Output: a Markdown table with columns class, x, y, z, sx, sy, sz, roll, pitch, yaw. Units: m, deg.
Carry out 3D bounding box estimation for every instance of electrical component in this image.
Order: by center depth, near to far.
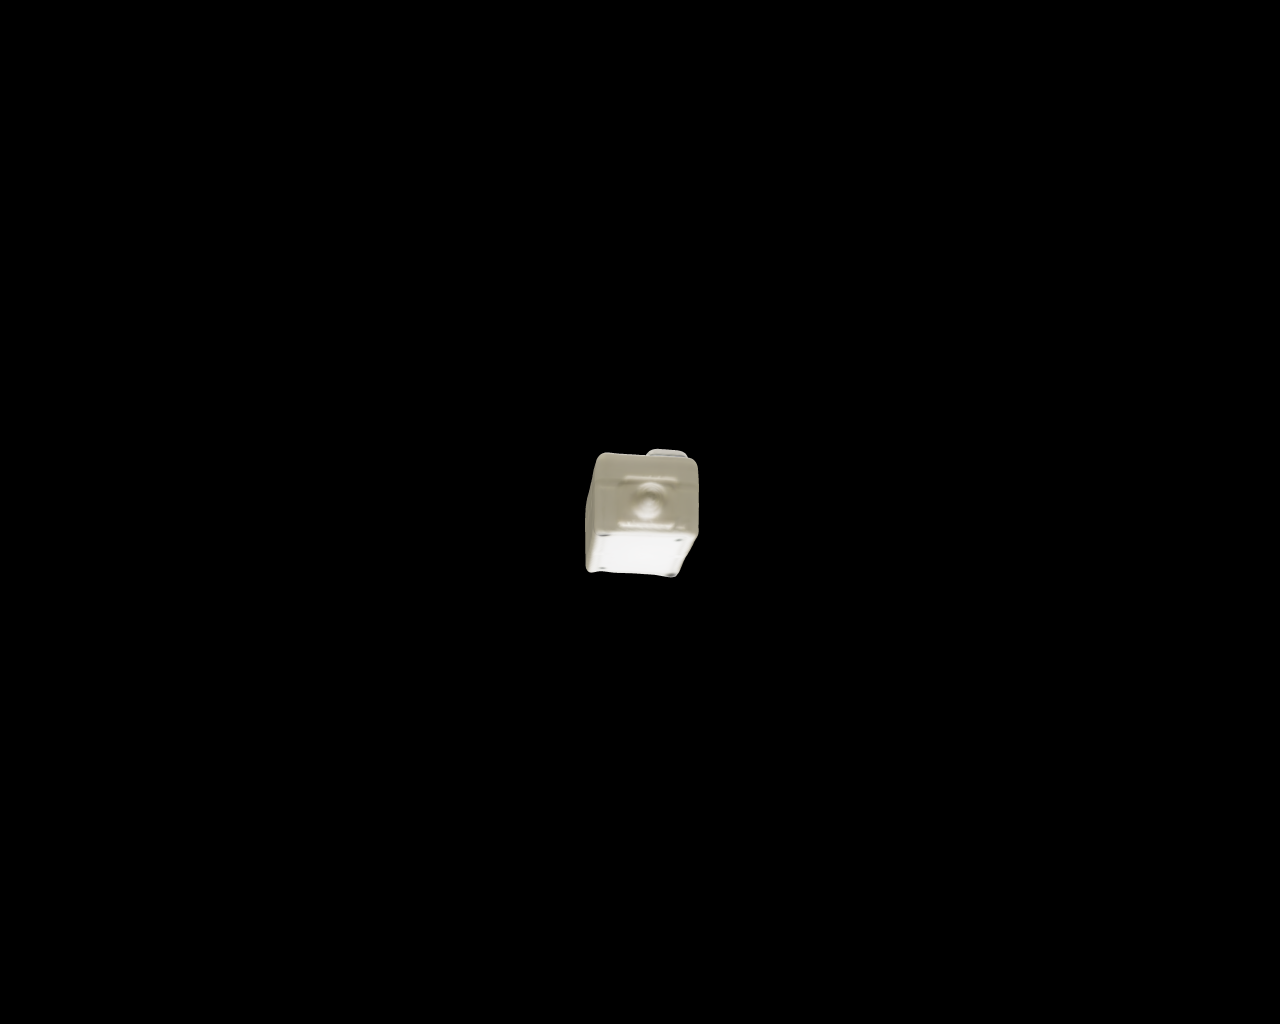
| class | x | y | z | sx | sy | sz | roll | pitch | yaw |
| --- | --- | --- | --- | --- | --- | --- | --- | --- | --- |
| electrical component | 0.001 | -0.003 | 0.650 | 0.062 | 0.061 | 0.096 | 3 | -22 | -7 |
